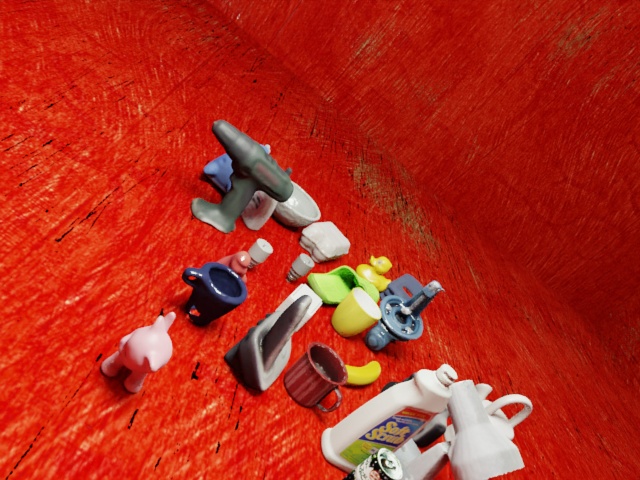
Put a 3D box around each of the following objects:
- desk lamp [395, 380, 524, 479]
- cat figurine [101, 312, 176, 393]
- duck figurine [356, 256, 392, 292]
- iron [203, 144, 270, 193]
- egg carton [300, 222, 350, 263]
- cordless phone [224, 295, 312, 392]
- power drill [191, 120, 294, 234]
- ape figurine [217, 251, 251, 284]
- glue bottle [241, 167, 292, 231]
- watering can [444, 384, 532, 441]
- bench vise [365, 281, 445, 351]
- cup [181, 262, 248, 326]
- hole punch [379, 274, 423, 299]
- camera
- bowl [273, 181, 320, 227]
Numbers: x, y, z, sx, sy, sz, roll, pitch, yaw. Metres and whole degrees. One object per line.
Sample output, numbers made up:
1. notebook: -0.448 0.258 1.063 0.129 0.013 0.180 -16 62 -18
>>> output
1. desk lamp: 0.227 0.365 1.024 0.118 0.213 0.202 15 35 -50
2. cat figurine: -0.231 0.143 0.777 0.067 0.117 0.128 40 22 -8
3. duck figurine: 0.164 0.088 1.594 0.105 0.086 0.077 39 22 -10
4. iron: -0.182 -0.192 1.442 0.118 0.141 0.259 43 22 1
5. egg carton: 0.014 0.005 1.511 0.107 0.069 0.151 49 22 14
6. cordless phone: -0.059 0.153 0.962 0.094 0.185 0.148 43 22 1
7. power drill: -0.181 -0.123 1.227 0.230 0.208 0.075 29 25 -31
8. ape figurine: -0.166 0.057 1.080 0.078 0.092 0.076 33 24 -22
9. glue bottle: -0.121 -0.105 1.344 0.037 0.173 0.078 14 36 -51
10. watering can: 0.368 0.392 1.243 0.101 0.194 0.172 20 31 -44
11. bench vise: 0.209 0.157 1.364 0.121 0.219 0.207 41 22 -3
12. cup: -0.194 0.094 0.960 0.118 0.095 0.091 26 27 -36
13. hole punch: 0.236 0.158 1.582 0.108 0.091 0.101 50 23 17
14. camera: 0.193 0.329 1.185 0.137 0.100 0.143 33 24 -23
15. bowl: -0.084 -0.088 1.509 0.168 0.074 0.167 36 23 -17
